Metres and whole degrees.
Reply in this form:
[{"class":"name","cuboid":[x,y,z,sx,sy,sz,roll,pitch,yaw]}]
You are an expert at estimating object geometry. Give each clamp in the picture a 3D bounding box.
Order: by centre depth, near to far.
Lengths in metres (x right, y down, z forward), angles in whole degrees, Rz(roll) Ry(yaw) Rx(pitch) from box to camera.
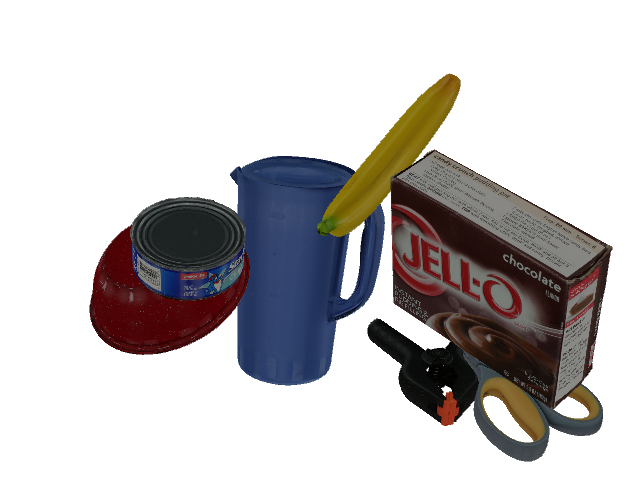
[{"class":"clamp","cuboid":[0.124,0.124,1.069,0.120,0.039,0.171,-9,29,-9]}]

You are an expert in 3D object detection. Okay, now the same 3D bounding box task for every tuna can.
[{"class":"tuna can","cuboid":[-0.099,0.006,0.802,0.086,0.034,0.086,3,39,-3]}]

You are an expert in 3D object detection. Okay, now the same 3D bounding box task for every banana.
[{"class":"banana","cuboid":[0.062,-0.070,0.983,0.037,0.197,0.070,40,-13,-6]}]

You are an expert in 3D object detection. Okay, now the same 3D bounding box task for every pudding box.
[{"class":"pudding box","cuboid":[0.086,0.018,0.535,0.114,0.090,0.039,31,54,33]}]

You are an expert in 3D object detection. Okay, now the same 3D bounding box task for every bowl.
[{"class":"bowl","cuboid":[-0.150,0.027,0.997,0.162,0.162,0.055,0,-42,21]}]

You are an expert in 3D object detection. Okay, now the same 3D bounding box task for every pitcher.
[{"class":"pitcher","cuboid":[-0.024,0.035,1.185,0.144,0.243,0.149,-2,19,-18]}]

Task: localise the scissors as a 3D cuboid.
[{"class":"scissors","cuboid":[0.133,0.084,0.766,0.096,0.016,0.202,0,32,-9]}]
